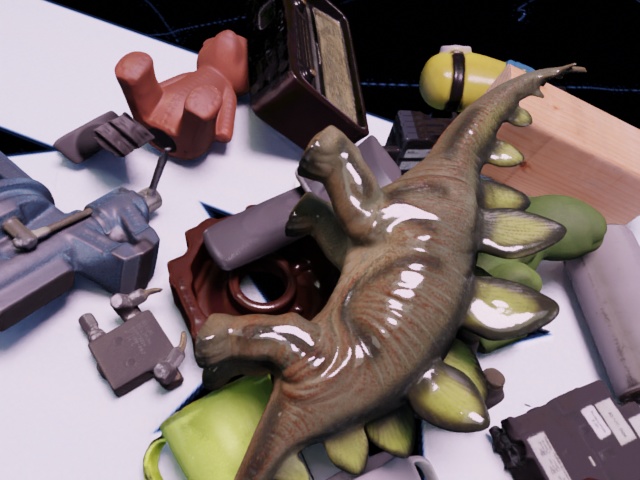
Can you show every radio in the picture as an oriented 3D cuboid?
[{"bbox_3d":[-0.019,-0.218,0.651,0.131,0.073,0.230,28,43,-41],"label":"radio"}]

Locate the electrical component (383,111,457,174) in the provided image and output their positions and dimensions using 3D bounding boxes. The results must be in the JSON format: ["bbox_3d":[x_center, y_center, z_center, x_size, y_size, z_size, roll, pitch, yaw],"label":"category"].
[{"bbox_3d":[0.102,-0.111,0.635,0.119,0.074,0.048,-3,58,-7],"label":"electrical component"}]

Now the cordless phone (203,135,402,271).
[{"bbox_3d":[-0.001,-0.001,0.489,0.184,0.088,0.147,-27,69,-18],"label":"cordless phone"}]

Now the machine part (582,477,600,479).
[{"bbox_3d":[0.196,0.281,0.347,0.201,0.087,0.201,-26,85,-14],"label":"machine part"}]

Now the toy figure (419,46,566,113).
[{"bbox_3d":[0.222,-0.197,0.706,0.180,0.082,0.089,22,54,3],"label":"toy figure"}]

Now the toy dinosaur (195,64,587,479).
[{"bbox_3d":[0.064,0.013,0.393,0.199,0.105,0.471,28,72,5],"label":"toy dinosaur"}]

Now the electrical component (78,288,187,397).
[{"bbox_3d":[-0.162,0.090,0.478,0.078,0.045,0.102,-23,63,-23],"label":"electrical component"}]

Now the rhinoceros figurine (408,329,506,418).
[{"bbox_3d":[0.062,0.121,0.461,0.190,0.112,0.073,6,38,-19],"label":"rhinoceros figurine"}]

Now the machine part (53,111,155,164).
[{"bbox_3d":[-0.230,-0.110,0.570,0.084,0.039,0.139,-36,29,-32],"label":"machine part"}]

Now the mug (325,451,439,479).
[{"bbox_3d":[0.059,0.223,0.413,0.109,0.081,0.107,-6,67,-44],"label":"mug"}]

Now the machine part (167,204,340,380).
[{"bbox_3d":[-0.055,0.047,0.517,0.179,0.056,0.179,5,55,-7],"label":"machine part"}]

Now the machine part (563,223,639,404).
[{"bbox_3d":[0.309,0.072,0.544,0.079,0.079,0.243,-1,56,-9],"label":"machine part"}]

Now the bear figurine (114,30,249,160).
[{"bbox_3d":[-0.126,-0.189,0.621,0.120,0.132,0.196,30,63,4],"label":"bear figurine"}]

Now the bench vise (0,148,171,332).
[{"bbox_3d":[-0.273,-0.030,0.500,0.241,0.128,0.223,38,57,11],"label":"bench vise"}]

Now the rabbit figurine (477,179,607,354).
[{"bbox_3d":[0.196,0.010,0.547,0.170,0.121,0.159,-27,42,-8],"label":"rabbit figurine"}]

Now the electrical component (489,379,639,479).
[{"bbox_3d":[0.233,0.191,0.465,0.134,0.058,0.115,-13,62,-16],"label":"electrical component"}]
